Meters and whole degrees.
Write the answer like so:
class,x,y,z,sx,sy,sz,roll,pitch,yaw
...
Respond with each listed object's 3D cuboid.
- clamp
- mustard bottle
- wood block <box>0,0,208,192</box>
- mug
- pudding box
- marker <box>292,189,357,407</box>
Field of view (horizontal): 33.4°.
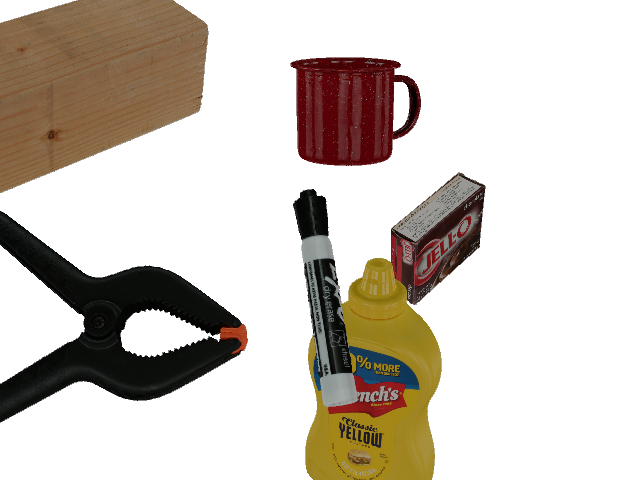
class,x,y,z,sx,sy,sz,roll,pitch,yaw
clamp,-0.157,0.052,0.743,0.210,0.164,0.036,-3,-18,-3
mustard bottle,0.039,0.100,0.775,0.096,0.192,0.058,12,29,20
wood block,-0.198,-0.127,0.856,0.090,0.091,0.205,37,46,27
mug,0.032,-0.111,0.910,0.117,0.081,0.093,-7,17,-24
pudding box,0.118,-0.002,1.079,0.039,0.090,0.113,31,55,28
marker,0.002,0.030,0.587,0.020,0.121,0.020,-8,-15,-2
